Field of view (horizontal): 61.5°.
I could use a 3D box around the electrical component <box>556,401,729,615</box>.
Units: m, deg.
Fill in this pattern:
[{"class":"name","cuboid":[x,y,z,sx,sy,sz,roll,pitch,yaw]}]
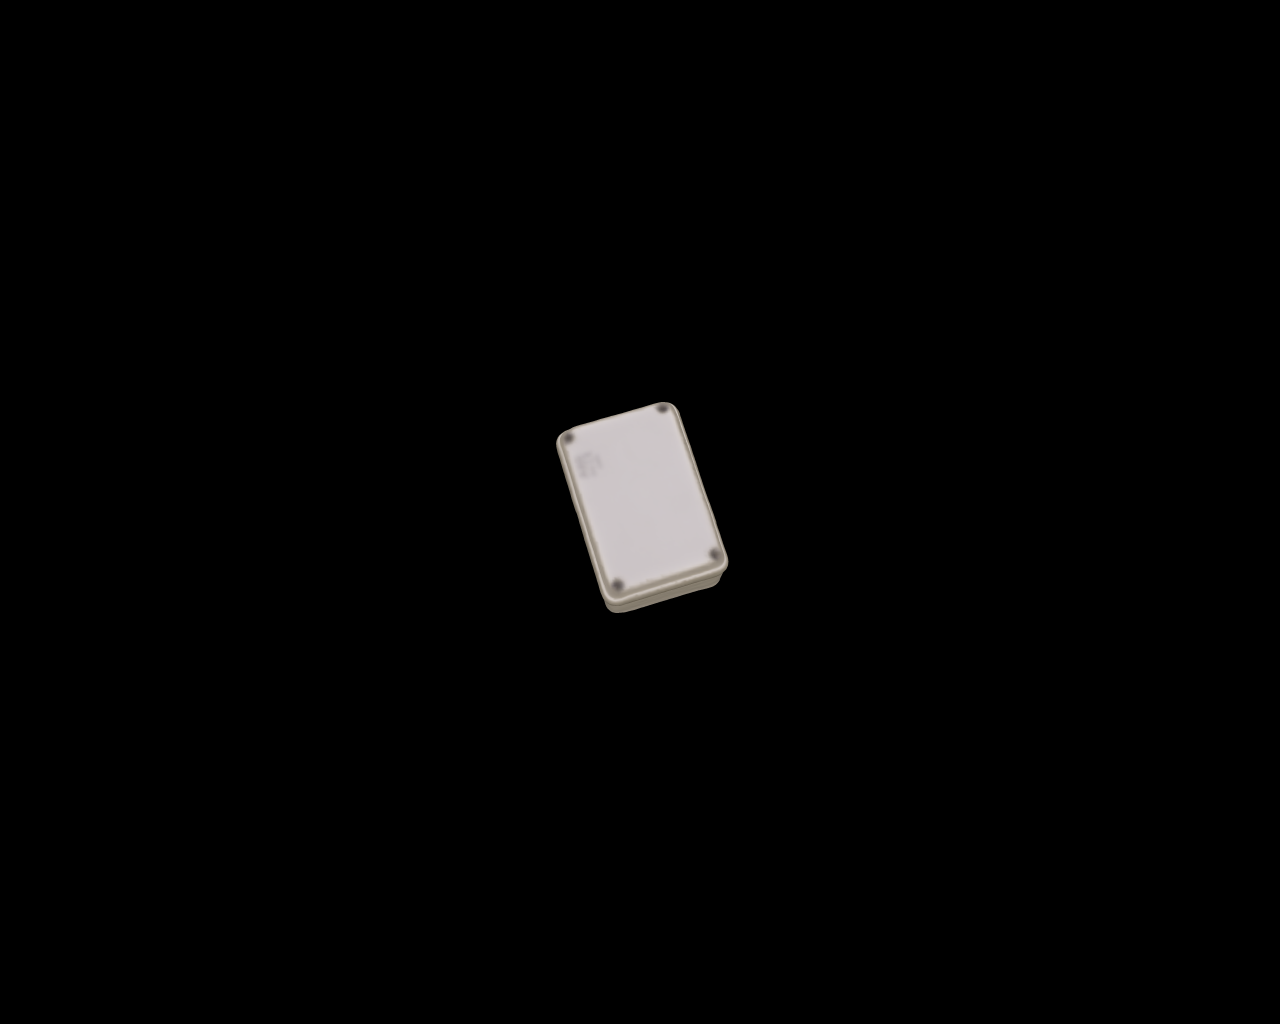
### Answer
[{"class":"electrical component","cuboid":[0.001,-0.003,0.650,0.078,0.113,0.057,-17,-15,-5]}]
